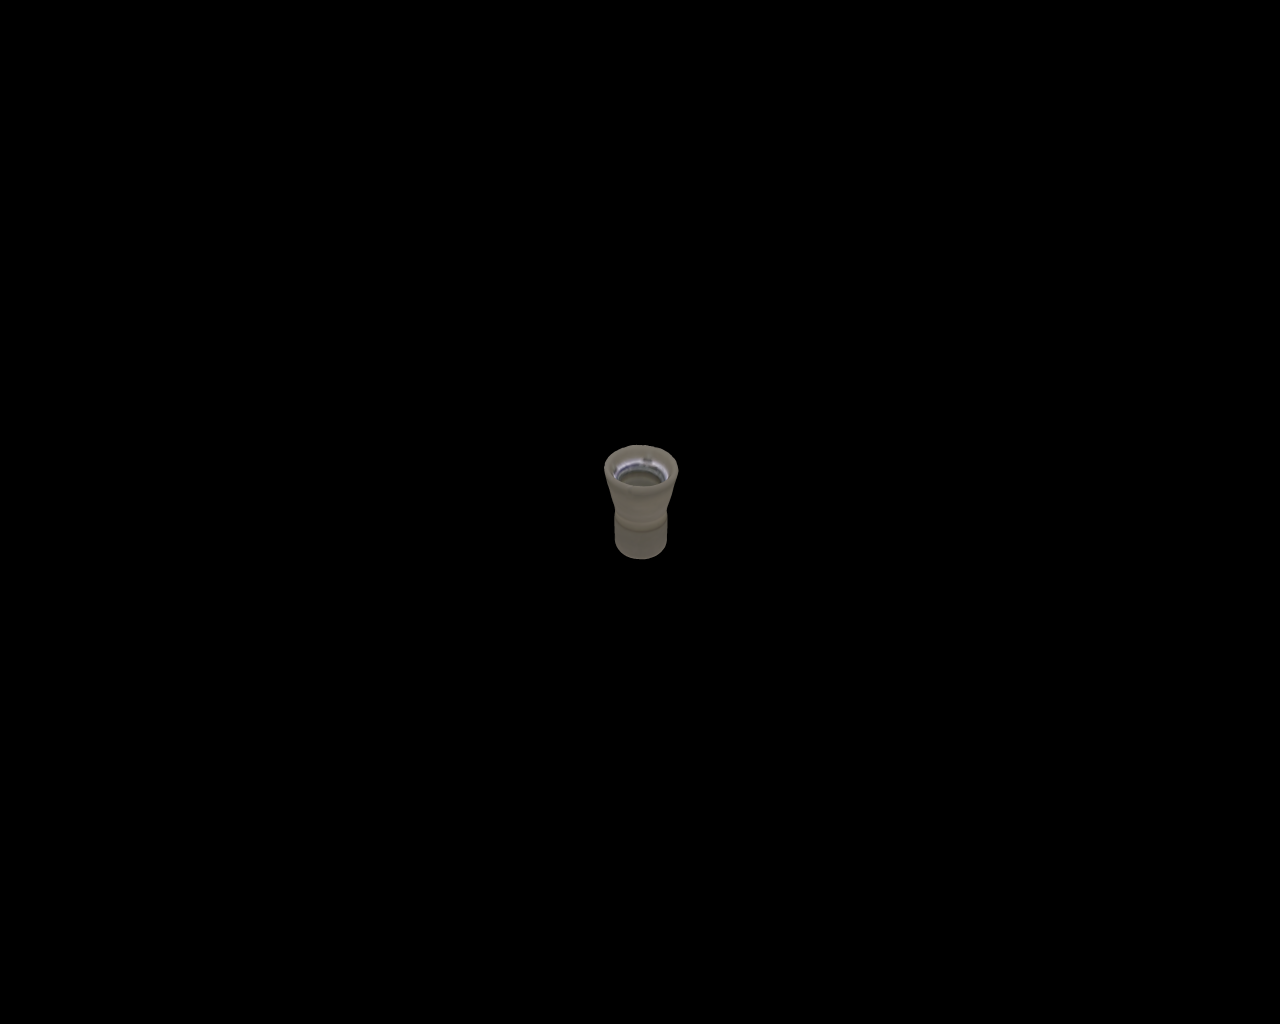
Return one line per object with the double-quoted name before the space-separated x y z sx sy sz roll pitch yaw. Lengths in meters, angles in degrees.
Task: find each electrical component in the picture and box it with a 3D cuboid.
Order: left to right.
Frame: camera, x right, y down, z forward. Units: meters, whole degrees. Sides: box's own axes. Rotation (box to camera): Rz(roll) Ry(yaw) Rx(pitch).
"electrical component" 0.001 -0.003 0.650 0.044 0.065 0.044 0 40 0
